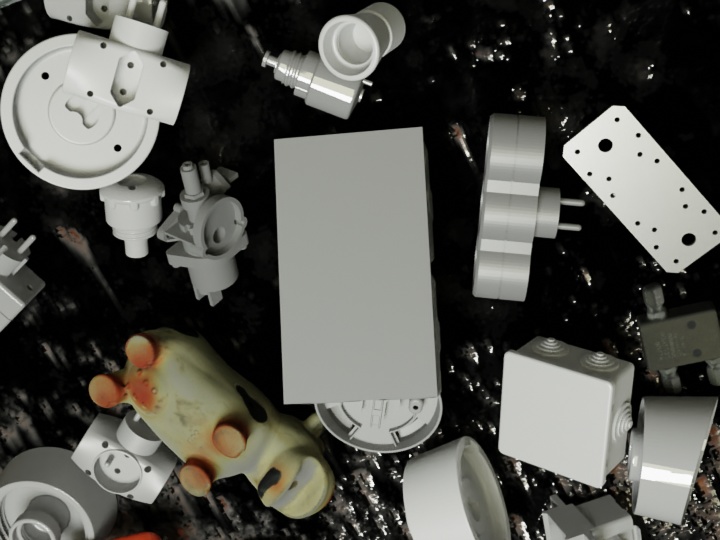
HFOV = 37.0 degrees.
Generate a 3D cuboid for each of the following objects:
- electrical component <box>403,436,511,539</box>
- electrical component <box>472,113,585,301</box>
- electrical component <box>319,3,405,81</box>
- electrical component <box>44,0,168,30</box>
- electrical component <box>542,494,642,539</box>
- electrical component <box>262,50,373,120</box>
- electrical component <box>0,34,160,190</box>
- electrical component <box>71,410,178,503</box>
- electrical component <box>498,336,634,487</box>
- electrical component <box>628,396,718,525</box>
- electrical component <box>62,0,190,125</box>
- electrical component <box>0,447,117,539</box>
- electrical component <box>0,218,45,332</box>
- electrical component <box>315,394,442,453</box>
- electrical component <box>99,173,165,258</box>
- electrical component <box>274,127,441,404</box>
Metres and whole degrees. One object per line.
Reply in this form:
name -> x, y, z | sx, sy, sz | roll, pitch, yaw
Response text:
electrical component -> 0.071, 0.191, 0.851 | 0.060, 0.108, 0.108 | -20, 108, 20
electrical component -> 0.125, -0.042, 0.778 | 0.074, 0.052, 0.138 | 5, 112, 4
electrical component -> 0.005, -0.160, 0.738 | 0.044, 0.065, 0.044 | 11, 120, 21
electrical component -> -0.176, -0.211, 0.750 | 0.077, 0.043, 0.079 | 8, 113, 3
electrical component -> 0.195, 0.250, 0.879 | 0.063, 0.078, 0.121 | -16, 110, -11
electrical component -> -0.031, -0.137, 0.765 | 0.078, 0.040, 0.040 | 21, 112, -2
electrical component -> -0.201, -0.114, 0.778 | 0.108, 0.060, 0.108 | -2, 99, -12
electrical component -> -0.187, 0.143, 0.892 | 0.077, 0.044, 0.079 | 32, 111, -6
electrical component -> 0.157, 0.104, 0.818 | 0.100, 0.048, 0.099 | 16, 116, 34
electrical component -> 0.238, 0.142, 0.817 | 0.064, 0.099, 0.099 | 5, 112, 11
electrical component -> -0.153, -0.147, 0.727 | 0.077, 0.043, 0.079 | 16, 98, -15
electrical component -> -0.269, 0.213, 0.920 | 0.108, 0.060, 0.108 | 2, 112, 6
electrical component -> -0.285, -0.009, 0.841 | 0.083, 0.047, 0.076 | 44, 109, -11
electrical component -> 0.016, 0.096, 0.839 | 0.099, 0.064, 0.099 | 2, 111, 6
electrical component -> -0.172, -0.040, 0.819 | 0.048, 0.048, 0.062 | 5, 119, 5
electrical component -> 0.000, 0.000, 0.769 | 0.105, 0.060, 0.186 | -4, 82, 8
